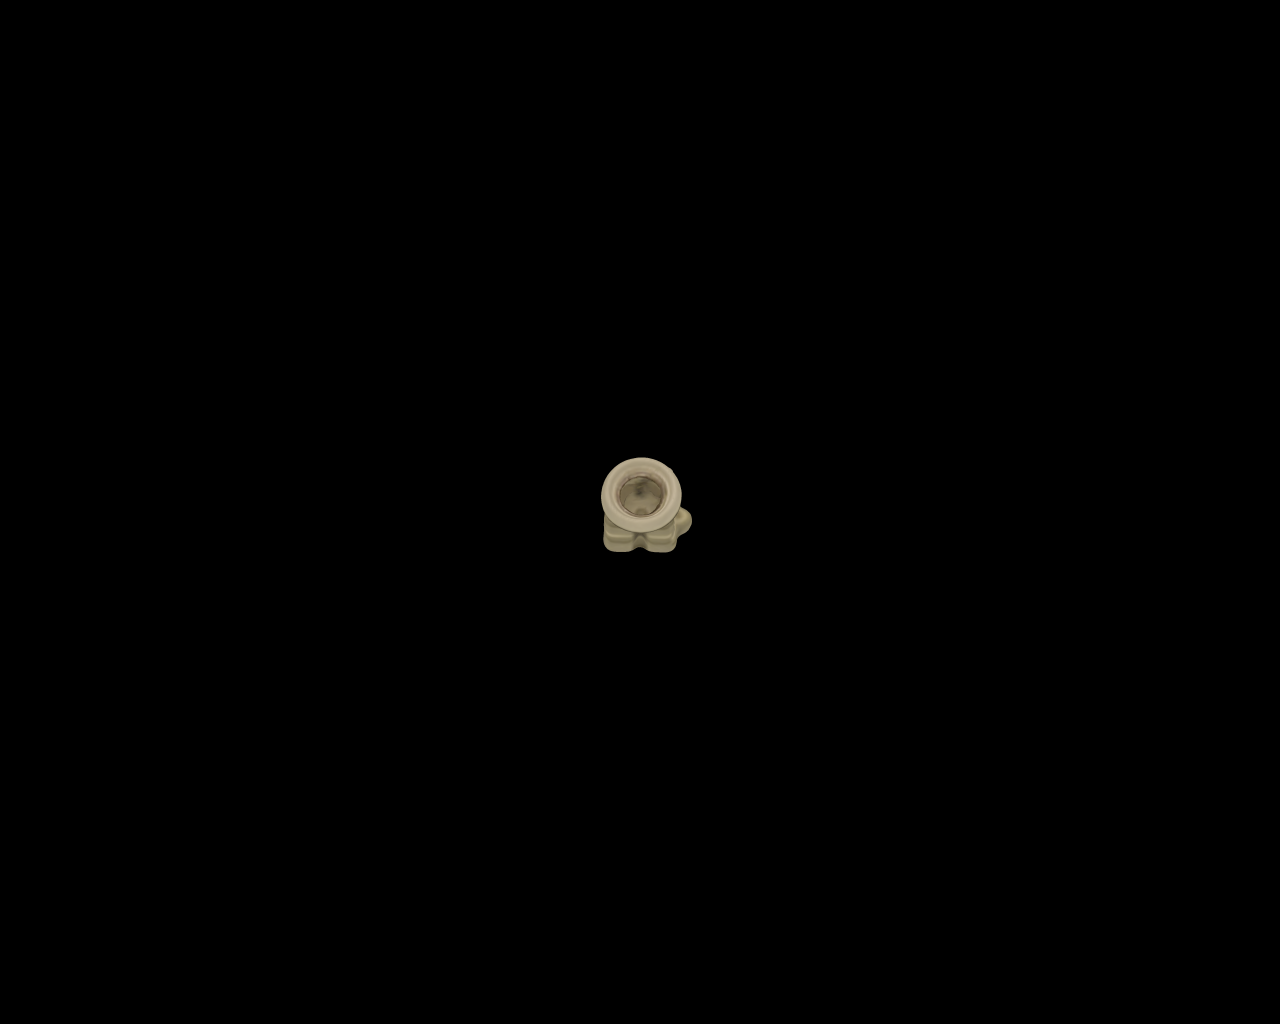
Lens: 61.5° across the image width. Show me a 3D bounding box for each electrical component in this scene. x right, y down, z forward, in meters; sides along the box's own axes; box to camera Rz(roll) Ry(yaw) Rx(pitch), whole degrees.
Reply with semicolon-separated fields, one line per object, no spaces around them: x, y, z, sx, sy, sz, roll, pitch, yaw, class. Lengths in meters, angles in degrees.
0.001;-0.003;0.650;0.066;0.048;0.055;0;-25;0;electrical component
